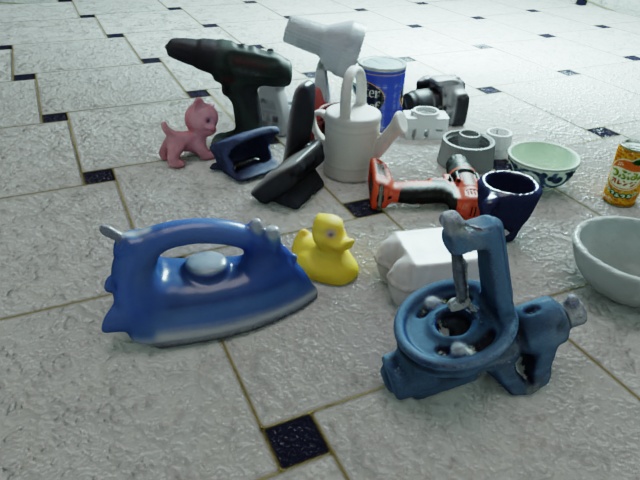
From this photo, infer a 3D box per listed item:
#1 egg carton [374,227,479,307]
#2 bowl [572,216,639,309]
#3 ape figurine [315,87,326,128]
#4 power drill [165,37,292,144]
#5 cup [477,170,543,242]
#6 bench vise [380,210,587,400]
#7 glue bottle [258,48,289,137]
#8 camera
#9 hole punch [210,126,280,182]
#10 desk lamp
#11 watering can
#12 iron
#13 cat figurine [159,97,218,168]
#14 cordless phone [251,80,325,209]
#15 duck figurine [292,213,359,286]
[{"bbox_3d":[0.151,0.034,0.749,0.150,0.069,0.107,-6,33,-13],"label":"egg carton"},{"bbox_3d":[0.410,0.039,0.750,0.167,0.075,0.167,2,33,-1],"label":"bowl"},{"bbox_3d":[-0.010,-0.277,1.206,0.078,0.092,0.076,-2,33,-6],"label":"ape figurine"},{"bbox_3d":[-0.167,-0.277,1.088,0.230,0.208,0.075,-4,33,-9],"label":"power drill"},{"bbox_3d":[0.267,-0.040,0.847,0.091,0.095,0.118,25,39,32],"label":"cup"},{"bbox_3d":[0.165,0.057,0.573,0.208,0.220,0.121,-16,37,-25],"label":"bench vise"},{"bbox_3d":[-0.097,-0.301,1.163,0.078,0.173,0.037,20,37,26],"label":"glue bottle"},{"bbox_3d":[0.245,-0.320,1.278,0.137,0.101,0.142,-11,35,-20],"label":"camera"},{"bbox_3d":[-0.137,-0.167,1.027,0.109,0.091,0.100,-25,41,-35],"label":"hole punch"},{"bbox_3d":[-0.004,-0.375,1.246,0.203,0.214,0.118,3,33,2],"label":"desk lamp"},{"bbox_3d":[0.065,-0.207,1.006,0.173,0.194,0.101,3,33,2],"label":"watering can"},{"bbox_3d":[-0.126,0.029,0.674,0.259,0.141,0.118,-8,34,-15],"label":"iron"},{"bbox_3d":[-0.238,-0.208,1.061,0.128,0.118,0.067,-24,41,-34],"label":"cat figurine"},{"bbox_3d":[-0.049,-0.157,0.930,0.094,0.185,0.148,13,34,16],"label":"cordless phone"},{"bbox_3d":[0.007,0.003,0.774,0.104,0.086,0.078,29,41,35],"label":"duck figurine"}]
